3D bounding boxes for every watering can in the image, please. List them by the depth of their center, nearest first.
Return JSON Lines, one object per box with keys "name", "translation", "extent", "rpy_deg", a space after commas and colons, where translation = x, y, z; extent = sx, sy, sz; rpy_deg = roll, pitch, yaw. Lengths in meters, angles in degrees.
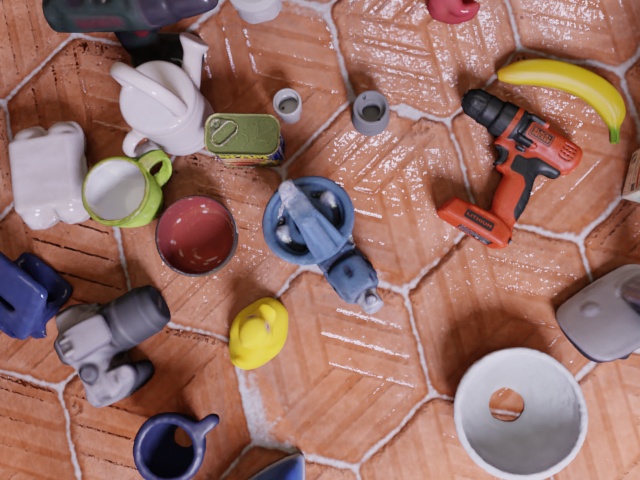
{"name": "watering can", "translation": [-0.207, -0.190, 0.753], "extent": [0.101, 0.194, 0.173], "rpy_deg": [11, 85, 4]}

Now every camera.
{"name": "camera", "translation": [-0.270, 0.133, 0.772], "extent": [0.137, 0.101, 0.143], "rpy_deg": [-30, 84, 0]}

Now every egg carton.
{"name": "egg carton", "translation": [-0.379, -0.092, 0.815], "extent": [0.107, 0.069, 0.150], "rpy_deg": [-10, 84, 2]}

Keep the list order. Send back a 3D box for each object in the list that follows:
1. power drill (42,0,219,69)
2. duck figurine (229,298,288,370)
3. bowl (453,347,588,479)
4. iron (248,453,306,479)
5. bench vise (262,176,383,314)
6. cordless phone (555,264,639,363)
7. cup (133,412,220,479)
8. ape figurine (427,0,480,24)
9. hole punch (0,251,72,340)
{"name": "power drill", "translation": [-0.225, -0.282, 0.755], "extent": [0.229, 0.208, 0.076], "rpy_deg": [2, 84, 3]}
{"name": "duck figurine", "translation": [-0.088, 0.127, 0.770], "extent": [0.077, 0.086, 0.104], "rpy_deg": [31, 87, 6]}
{"name": "bowl", "translation": [0.252, 0.221, 0.749], "extent": [0.167, 0.075, 0.167], "rpy_deg": [0, 84, 3]}
{"name": "iron", "translation": [-0.100, 0.395, 0.718], "extent": [0.118, 0.141, 0.258], "rpy_deg": [32, 87, 6]}
{"name": "bench vise", "translation": [0.013, -0.007, 0.711], "extent": [0.207, 0.220, 0.121], "rpy_deg": [34, 87, 6]}
{"name": "cordless phone", "translation": [0.388, 0.092, 0.699], "extent": [0.147, 0.185, 0.094], "rpy_deg": [-35, 83, 0]}
{"name": "cup", "translation": [-0.177, 0.259, 0.758], "extent": [0.118, 0.095, 0.091], "rpy_deg": [-34, 84, -1]}
{"name": "ape figurine", "translation": [0.189, -0.350, 0.799], "extent": [0.076, 0.092, 0.078], "rpy_deg": [-11, 84, 2]}
{"name": "hole punch", "translation": [-0.419, 0.078, 0.790], "extent": [0.108, 0.091, 0.101], "rpy_deg": [37, 87, 6]}
